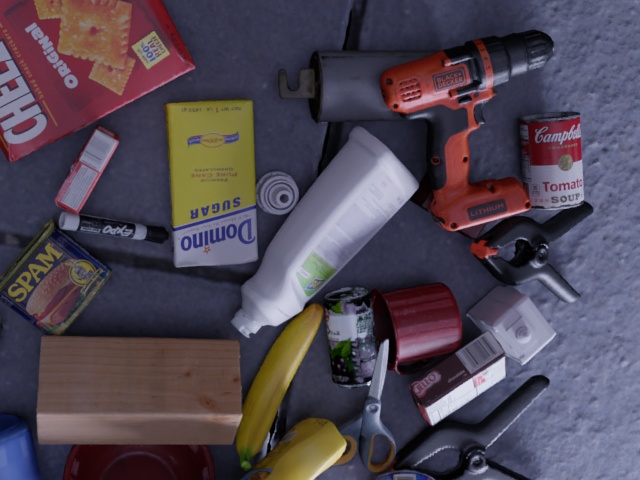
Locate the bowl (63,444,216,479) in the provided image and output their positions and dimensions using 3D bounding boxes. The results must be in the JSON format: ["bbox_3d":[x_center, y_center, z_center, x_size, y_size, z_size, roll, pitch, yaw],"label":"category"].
[{"bbox_3d":[-0.196,0.266,1.156,0.162,0.055,0.162,5,62,-10],"label":"bowl"}]

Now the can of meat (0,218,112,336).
[{"bbox_3d":[-0.282,0.043,1.125,0.084,0.057,0.102,41,89,-16],"label":"can of meat"}]

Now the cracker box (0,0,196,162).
[{"bbox_3d":[-0.258,-0.199,1.082,0.213,0.072,0.164,-28,103,-5],"label":"cracker box"}]

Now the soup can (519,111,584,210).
[{"bbox_3d":[0.261,-0.090,1.202,0.068,0.068,0.102,-7,101,-10],"label":"soup can"}]

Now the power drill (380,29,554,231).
[{"bbox_3d":[0.167,-0.115,1.115,0.184,0.057,0.187,-15,109,-2],"label":"power drill"}]

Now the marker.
[{"bbox_3d":[-0.215,-0.012,1.128,0.120,0.020,0.020,9,97,-33],"label":"marker"}]

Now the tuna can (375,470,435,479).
[{"bbox_3d":[0.098,0.304,1.229,0.086,0.033,0.086,2,131,3],"label":"tuna can"}]

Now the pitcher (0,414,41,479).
[{"bbox_3d":[-0.334,0.313,1.118,0.149,0.145,0.243,-8,98,-18],"label":"pitcher"}]

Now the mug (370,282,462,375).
[{"bbox_3d":[0.107,0.103,1.198,0.081,0.093,0.117,-10,122,-14],"label":"mug"}]

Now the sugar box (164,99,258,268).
[{"bbox_3d":[-0.116,-0.061,1.145,0.093,0.048,0.176,-4,99,-11],"label":"sugar box"}]

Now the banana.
[{"bbox_3d":[-0.048,0.162,1.181,0.037,0.070,0.197,31,73,-26],"label":"banana"}]

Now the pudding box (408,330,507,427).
[{"bbox_3d":[0.158,0.159,1.211,0.113,0.090,0.039,-32,66,-4],"label":"pudding box"}]

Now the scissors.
[{"bbox_3d":[0.040,0.191,1.192,0.096,0.016,0.202,-8,126,3],"label":"scissors"}]

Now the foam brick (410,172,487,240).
[{"bbox_3d":[0.151,-0.043,1.196,0.078,0.053,0.051,32,92,-14],"label":"foam brick"}]

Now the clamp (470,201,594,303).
[{"bbox_3d":[0.246,0.003,1.211,0.171,0.039,0.120,12,88,-36],"label":"clamp"}]

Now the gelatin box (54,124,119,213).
[{"bbox_3d":[-0.241,-0.074,1.104,0.030,0.073,0.089,30,93,-13],"label":"gelatin box"}]

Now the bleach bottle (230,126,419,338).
[{"bbox_3d":[-0.008,0.001,1.155,0.251,0.068,0.102,-48,138,1],"label":"bleach bottle"}]

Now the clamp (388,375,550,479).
[{"bbox_3d":[0.187,0.262,1.260,0.210,0.036,0.164,-16,103,-6],"label":"clamp"}]

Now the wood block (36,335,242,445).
[{"bbox_3d":[-0.191,0.160,1.127,0.206,0.091,0.090,2,58,-11],"label":"wood block"}]

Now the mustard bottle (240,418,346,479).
[{"bbox_3d":[-0.059,0.268,1.140,0.191,0.096,0.058,-37,94,-38],"label":"mustard bottle"}]
